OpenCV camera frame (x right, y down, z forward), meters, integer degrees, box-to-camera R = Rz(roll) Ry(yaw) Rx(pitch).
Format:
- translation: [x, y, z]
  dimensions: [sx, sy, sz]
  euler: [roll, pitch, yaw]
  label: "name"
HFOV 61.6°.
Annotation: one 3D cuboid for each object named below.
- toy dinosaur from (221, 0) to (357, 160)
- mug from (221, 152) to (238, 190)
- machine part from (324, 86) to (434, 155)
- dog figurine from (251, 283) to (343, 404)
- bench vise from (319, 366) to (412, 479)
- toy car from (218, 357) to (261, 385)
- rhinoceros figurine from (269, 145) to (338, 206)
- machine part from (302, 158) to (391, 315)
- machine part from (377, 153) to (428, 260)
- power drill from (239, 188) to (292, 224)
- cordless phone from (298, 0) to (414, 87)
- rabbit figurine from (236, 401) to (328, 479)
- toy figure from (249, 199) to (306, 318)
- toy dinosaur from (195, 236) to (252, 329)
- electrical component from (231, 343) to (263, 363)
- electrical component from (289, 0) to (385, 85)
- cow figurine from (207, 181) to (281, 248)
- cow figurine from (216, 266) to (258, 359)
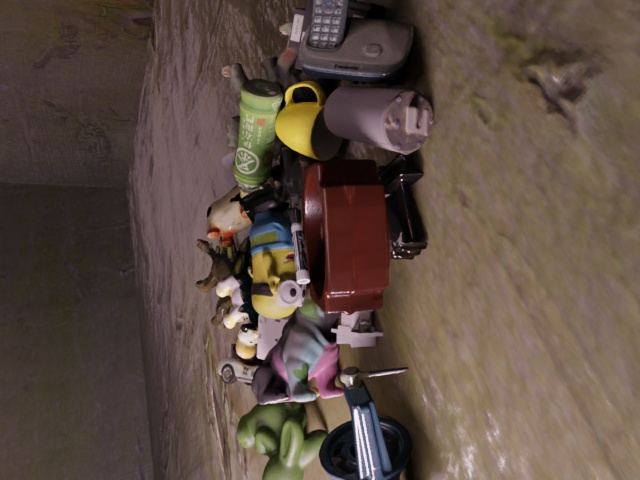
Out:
- translation: [-0.057, -0.255, 0.958]
  dimensions: [0.405, 0.131, 0.192]
  euler: [-10, 98, 55]
  label: "toy dinosaur"
- translation: [-0.168, -0.144, 1.217]
  dimensions: [0.109, 0.081, 0.107]
  euler: [-25, 78, 55]
  label: "mug"
- translation: [0.073, -0.165, 0.724]
  dimensions: [0.243, 0.079, 0.079]
  euler: [33, 119, 58]
  label: "machine part"
- translation: [-0.034, 0.155, 0.890]
  dimensions: [0.192, 0.108, 0.219]
  euler: [-18, 68, 41]
  label: "dog figurine"
- translation: [0.065, 0.274, 0.662]
  dimensions: [0.224, 0.129, 0.240]
  euler: [-111, 9, -72]
  label: "bench vise"
- translation: [-0.114, 0.257, 1.030]
  dimensions: [0.202, 0.073, 0.056]
  euler: [-3, 74, 40]
  label: "toy car"
- translation: [-0.030, -0.112, 0.947]
  dimensions: [0.190, 0.073, 0.112]
  euler: [34, 130, 57]
  label: "rhinoceros figurine"
- translation: [0.031, -0.008, 0.742]
  dimensions: [0.201, 0.087, 0.201]
  euler: [-163, 71, -79]
  label: "machine part"
- translation: [0.105, -0.044, 0.702]
  dimensions: [0.084, 0.039, 0.139]
  euler: [-26, 65, 55]
  label: "machine part"
- translation: [-0.093, 0.009, 0.999]
  dimensions: [0.232, 0.086, 0.207]
  euler: [51, 151, 45]
  label: "power drill"
- translation: [0.054, -0.298, 0.697]
  dimensions: [0.089, 0.147, 0.184]
  euler: [-31, -50, -68]
  label: "cordless phone"
- translation: [-0.056, 0.365, 0.936]
  dimensions: [0.159, 0.121, 0.170]
  euler: [-44, 34, 28]
  label: "rabbit figurine"
- translation: [-0.069, 0.031, 0.835]
  dimensions: [0.089, 0.082, 0.180]
  euler: [-31, 64, 52]
  label: "toy figure"
- translation: [-0.174, 0.104, 1.190]
  dimensions: [0.472, 0.105, 0.198]
  euler: [42, 123, 43]
  label: "toy dinosaur"
- translation: [-0.141, 0.254, 1.150]
  dimensions: [0.119, 0.075, 0.047]
  euler: [-176, 86, -68]
  label: "electrical component"
- translation: [0.018, -0.301, 0.795]
  dimensions: [0.134, 0.058, 0.114]
  euler: [24, 113, 24]
  label: "electrical component"
- translation: [-0.157, -0.086, 1.131]
  dimensions: [0.195, 0.085, 0.127]
  euler: [-33, 54, 22]
  label: "cow figurine"
- translation: [-0.135, 0.140, 1.043]
  dimensions: [0.098, 0.068, 0.167]
  euler: [-30, 68, 31]
  label: "cow figurine"
